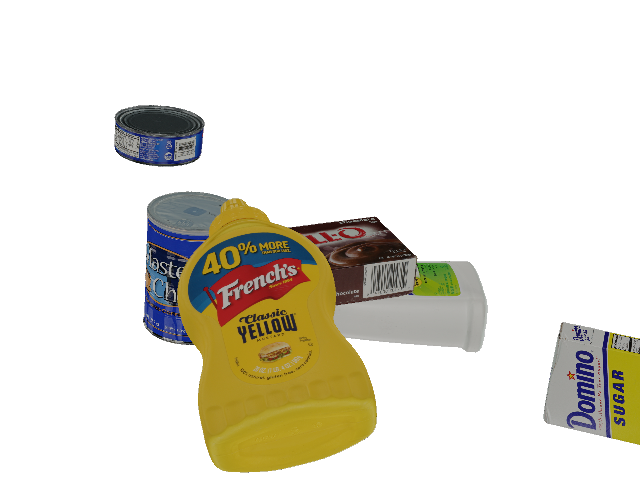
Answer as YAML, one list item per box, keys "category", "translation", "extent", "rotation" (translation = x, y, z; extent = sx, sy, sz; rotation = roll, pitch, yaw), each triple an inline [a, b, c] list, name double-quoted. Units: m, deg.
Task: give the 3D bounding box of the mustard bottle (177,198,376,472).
- category: "mustard bottle"
  translation: [-0.035, 0.043, 0.642]
  extent: [0.096, 0.058, 0.192]
  rotation: [-14, 45, -5]

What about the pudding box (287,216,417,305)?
- category: "pudding box"
  translation: [0.011, 0.017, 0.876]
  extent: [0.113, 0.039, 0.090]
  rotation: [-5, 25, -19]

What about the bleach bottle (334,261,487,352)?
- category: "bleach bottle"
  translation: [0.032, 0.062, 1.061]
  extent: [0.250, 0.068, 0.102]
  rotation: [1, 28, -4]

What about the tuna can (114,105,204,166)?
- category: "tuna can"
  translation: [-0.156, -0.101, 1.031]
  extent: [0.086, 0.034, 0.086]
  rotation: [6, 24, -3]

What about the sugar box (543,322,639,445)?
- category: "sugar box"
  translation: [0.299, 0.140, 0.978]
  extent: [0.176, 0.093, 0.048]
  rotation: [10, 22, 13]

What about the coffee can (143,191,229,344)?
- category: "coffee can"
  translation: [-0.143, 0.030, 1.182]
  extent: [0.103, 0.140, 0.103]
  rotation: [5, 25, -3]
